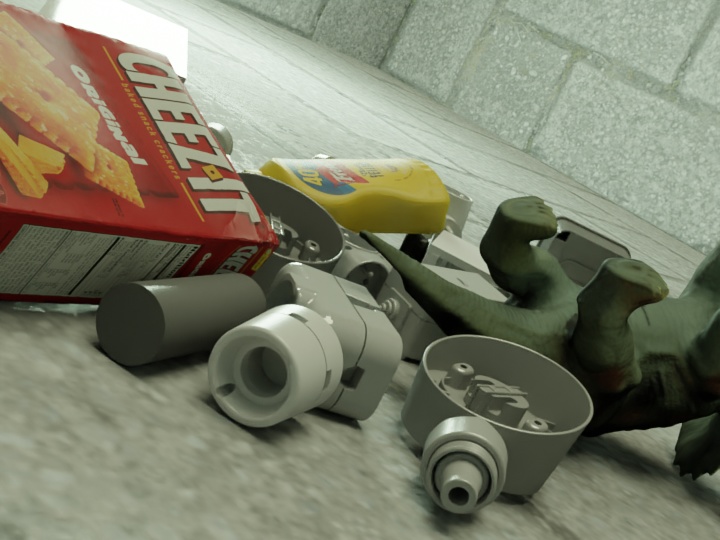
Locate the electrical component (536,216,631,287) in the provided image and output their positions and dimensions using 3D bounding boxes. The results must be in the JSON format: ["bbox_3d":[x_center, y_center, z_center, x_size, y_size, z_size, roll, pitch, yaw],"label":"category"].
[{"bbox_3d":[0.177,0.019,0.928,0.078,0.113,0.057,26,17,-3],"label":"electrical component"}]

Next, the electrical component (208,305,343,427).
[{"bbox_3d":[-0.043,0.048,0.532,0.055,0.055,0.047,30,17,15],"label":"electrical component"}]

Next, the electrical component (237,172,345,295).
[{"bbox_3d":[-0.062,-0.019,0.724,0.099,0.064,0.099,25,13,-6],"label":"electrical component"}]

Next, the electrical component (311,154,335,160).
[{"bbox_3d":[-0.026,-0.073,1.015,0.057,0.058,0.078,34,15,18],"label":"electrical component"}]

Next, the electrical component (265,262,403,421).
[{"bbox_3d":[-0.023,0.037,0.607,0.059,0.053,0.095,21,14,-23],"label":"electrical component"}]

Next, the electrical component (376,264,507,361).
[{"bbox_3d":[0.055,0.030,0.767,0.096,0.061,0.061,18,16,-33],"label":"electrical component"}]

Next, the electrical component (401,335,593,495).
[{"bbox_3d":[0.075,0.080,0.610,0.099,0.064,0.099,25,13,-6],"label":"electrical component"}]

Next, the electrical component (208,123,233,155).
[{"bbox_3d":[-0.139,-0.118,1.007,0.040,0.040,0.078,26,13,-4],"label":"electrical component"}]

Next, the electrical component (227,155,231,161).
[{"bbox_3d":[-0.135,-0.074,0.823,0.056,0.050,0.089,22,14,-17],"label":"electrical component"}]

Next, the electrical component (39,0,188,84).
[{"bbox_3d":[-0.192,-0.159,0.814,0.105,0.060,0.186,21,18,-16],"label":"electrical component"}]

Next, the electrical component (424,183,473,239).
[{"bbox_3d":[0.075,-0.037,1.024,0.043,0.077,0.079,24,14,-13],"label":"electrical component"}]

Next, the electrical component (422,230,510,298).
[{"bbox_3d":[0.114,0.035,0.859,0.150,0.061,0.089,28,13,6],"label":"electrical component"}]

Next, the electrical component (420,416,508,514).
[{"bbox_3d":[0.051,0.100,0.534,0.043,0.043,0.062,27,14,3],"label":"electrical component"}]

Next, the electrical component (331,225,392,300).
[{"bbox_3d":[0.000,0.000,0.813,0.079,0.044,0.077,17,16,-37],"label":"electrical component"}]
